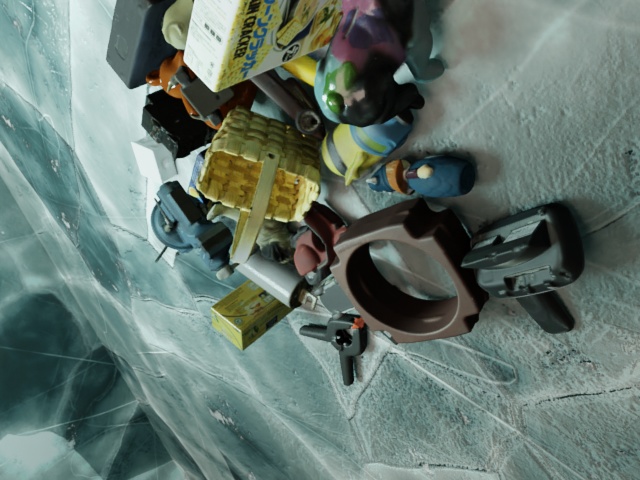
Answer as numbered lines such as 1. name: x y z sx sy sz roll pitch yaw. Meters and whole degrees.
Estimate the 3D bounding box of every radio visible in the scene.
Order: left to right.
1. radio: -0.280 -0.362 0.912 0.073 0.131 0.229 50 145 2

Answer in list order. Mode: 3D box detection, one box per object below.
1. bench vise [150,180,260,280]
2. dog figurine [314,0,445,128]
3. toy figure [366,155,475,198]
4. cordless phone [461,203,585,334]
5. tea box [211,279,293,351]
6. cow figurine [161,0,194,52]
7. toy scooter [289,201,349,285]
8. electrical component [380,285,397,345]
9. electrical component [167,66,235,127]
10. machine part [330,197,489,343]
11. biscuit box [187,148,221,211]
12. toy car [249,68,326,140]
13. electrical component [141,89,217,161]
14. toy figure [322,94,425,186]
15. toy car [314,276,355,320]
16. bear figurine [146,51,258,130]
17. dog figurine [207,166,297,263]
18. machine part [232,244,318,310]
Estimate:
1. bench vise: -0.262 -0.009 1.101 0.223 0.129 0.241 45 152 -12
2. dog figurine: 0.054 -0.258 0.590 0.109 0.191 0.219 31 155 39
3. toy figure: 0.134 -0.086 0.736 0.155 0.058 0.064 8 144 42
4. cordless phone: 0.286 0.053 0.681 0.184 0.089 0.146 47 147 -11
5. tea box: -0.136 0.142 1.141 0.098 0.169 0.068 33 140 29
6. cow figurine: -0.152 -0.350 0.771 0.195 0.127 0.085 -36 112 21
7. toy scooter: -0.002 -0.003 0.949 0.135 0.075 0.184 53 141 -1
8. electrical component: 0.125 0.142 0.951 0.075 0.048 0.119 43 142 15
9. electrical component: -0.175 -0.220 0.794 0.102 0.078 0.045 44 -177 -33
10. machine part: 0.133 0.049 0.797 0.201 0.087 0.200 -19 111 44
11. biscuit box: -0.235 -0.115 1.129 0.059 0.063 0.202 46 145 8
12. toy car: -0.062 -0.226 0.798 0.202 0.053 0.089 41 -173 -8
13. electrical component: -0.273 -0.230 1.030 0.134 0.115 0.058 46 142 7
14. toy figure: 0.068 -0.148 0.743 0.089 0.082 0.180 60 150 9
15. toy car: 0.046 0.095 0.976 0.073 0.056 0.201 52 155 1
16. bear figurine: -0.201 -0.278 0.912 0.196 0.120 0.131 44 141 22
17. dog figurine: -0.091 -0.058 1.011 0.190 0.121 0.172 33 124 -20
18. machine part: -0.099 0.068 1.117 0.243 0.079 0.079 31 139 29
